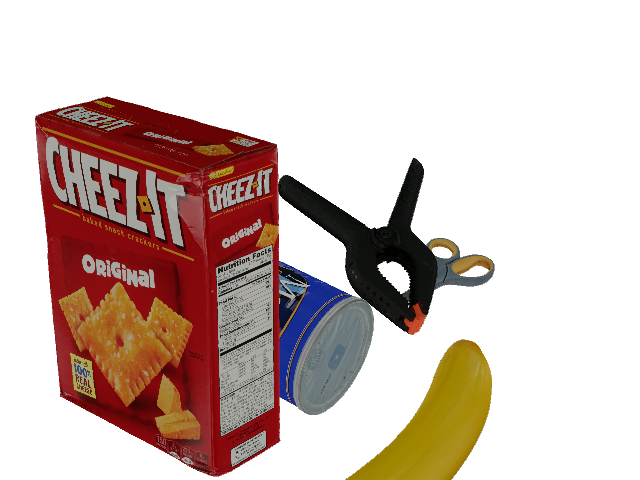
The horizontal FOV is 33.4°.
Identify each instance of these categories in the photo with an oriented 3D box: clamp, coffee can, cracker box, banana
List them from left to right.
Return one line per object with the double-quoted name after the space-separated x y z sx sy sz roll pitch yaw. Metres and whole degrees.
-0.108 0.028 0.704 0.164 0.214 0.071 19 29 36 "cracker box"
-0.041 0.069 0.891 0.140 0.103 0.102 25 12 29 "coffee can"
0.051 0.002 1.081 0.164 0.210 0.036 -4 -36 -15 "clamp"
0.047 0.113 0.584 0.070 0.037 0.197 18 40 40 "banana"

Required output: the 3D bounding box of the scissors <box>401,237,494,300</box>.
0.122 0.037 1.262 0.201 0.016 0.096 -11 40 -36 "scissors"
